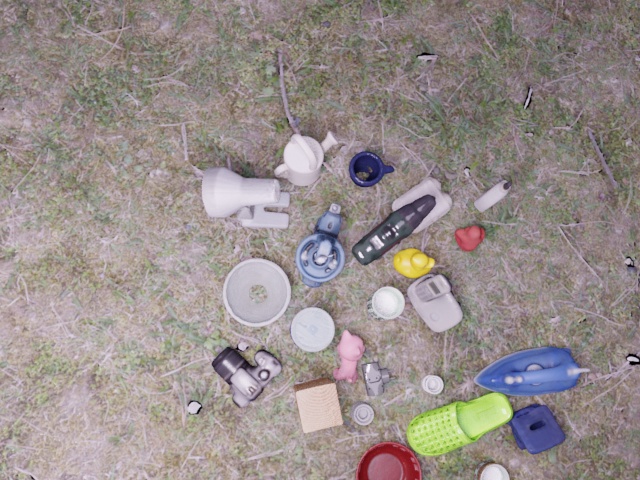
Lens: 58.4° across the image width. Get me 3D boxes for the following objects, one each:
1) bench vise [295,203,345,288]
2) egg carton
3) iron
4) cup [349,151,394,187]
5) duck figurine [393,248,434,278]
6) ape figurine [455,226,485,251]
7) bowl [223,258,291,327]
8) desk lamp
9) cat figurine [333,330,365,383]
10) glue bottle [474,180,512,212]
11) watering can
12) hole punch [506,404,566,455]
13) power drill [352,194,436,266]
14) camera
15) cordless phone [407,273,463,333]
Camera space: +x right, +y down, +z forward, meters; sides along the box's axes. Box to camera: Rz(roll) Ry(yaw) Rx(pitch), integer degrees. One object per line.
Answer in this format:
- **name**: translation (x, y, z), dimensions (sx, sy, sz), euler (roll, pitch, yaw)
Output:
- **bench vise**: translation (0.001, 0.005, 1.386), dimensions (0.121, 0.219, 0.207), euler (0, 80, -5)
- **egg carton**: translation (0.268, -0.090, 1.501), dimensions (0.150, 0.069, 0.107), euler (-36, 85, -10)
- **iron**: translation (0.523, 0.335, 1.414), dimensions (0.258, 0.141, 0.119), euler (-8, 81, -6)
- **cup**: translation (0.128, -0.175, 1.491), dimensions (0.118, 0.095, 0.092), euler (-1, 80, -5)
- **duck figurine**: translation (0.243, 0.055, 1.466), dimensions (0.104, 0.086, 0.077), euler (9, 80, -3)
- **ape figurine**: translation (0.392, -0.012, 1.487), dimensions (0.078, 0.092, 0.076), euler (18, 79, -1)
- **bowl**: translation (-0.156, 0.133, 1.424), dimensions (0.167, 0.074, 0.167), euler (1, 80, -5)
- **desk lamp**: translation (-0.173, -0.103, 1.392), dimensions (0.203, 0.213, 0.118), euler (2, 80, -4)
- **cat figurine**: translation (0.074, 0.286, 1.396), dimensions (0.067, 0.117, 0.128), euler (6, 80, -3)
- **glue bottle**: translation (0.455, -0.123, 1.470), dimensions (0.078, 0.173, 0.037), euler (-43, 86, -10)
- **watering can**: translation (-0.036, -0.214, 1.433), dimensions (0.101, 0.194, 0.173), euler (36, 79, 2)
- **hole punch**: translation (0.531, 0.466, 1.418), dimensions (0.109, 0.091, 0.101), euler (-21, 83, -8)
- **power drill**: translation (0.172, -0.018, 1.410), dimensions (0.230, 0.208, 0.075), euler (-39, 85, -10)
- **camera**: translation (-0.182, 0.312, 1.378), dimensions (0.137, 0.100, 0.143), euler (43, 80, 3)
- **cordless phone**: translation (0.296, 0.149, 1.404), dimensions (0.094, 0.185, 0.147), euler (-36, 85, -9)
